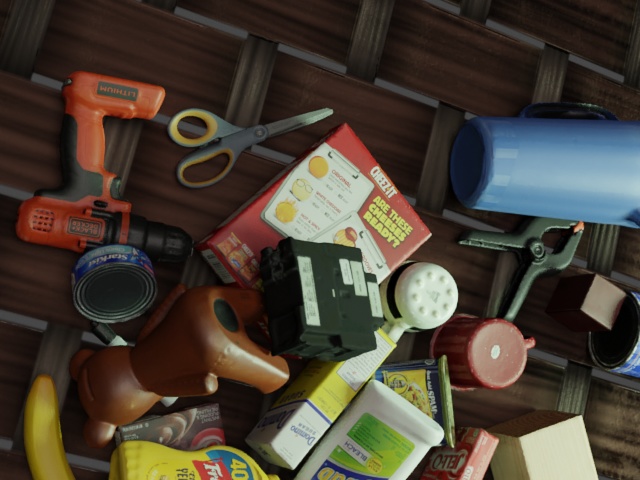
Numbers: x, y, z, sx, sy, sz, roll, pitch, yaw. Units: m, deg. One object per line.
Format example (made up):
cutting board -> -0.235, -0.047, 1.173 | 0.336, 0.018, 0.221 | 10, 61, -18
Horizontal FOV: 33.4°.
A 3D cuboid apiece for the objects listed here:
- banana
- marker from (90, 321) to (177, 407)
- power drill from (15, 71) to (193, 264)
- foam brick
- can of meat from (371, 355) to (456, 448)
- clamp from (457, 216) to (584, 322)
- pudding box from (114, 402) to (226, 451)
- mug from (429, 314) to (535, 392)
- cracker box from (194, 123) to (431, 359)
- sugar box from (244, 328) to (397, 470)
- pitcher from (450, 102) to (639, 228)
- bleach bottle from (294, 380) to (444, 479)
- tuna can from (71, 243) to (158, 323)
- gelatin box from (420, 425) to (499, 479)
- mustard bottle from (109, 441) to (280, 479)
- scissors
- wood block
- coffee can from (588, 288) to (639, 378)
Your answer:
banana -> -0.256, 0.234, 1.080 | 0.069, 0.037, 0.198 | -30, 93, -7
marker -> -0.197, 0.128, 1.125 | 0.121, 0.020, 0.020 | 47, 71, -11
power drill -> -0.213, -0.073, 1.117 | 0.184, 0.057, 0.187 | 10, 81, -20
foam brick -> 0.324, 0.077, 1.300 | 0.051, 0.078, 0.053 | 32, 75, -14
can of meat -> 0.105, 0.184, 1.199 | 0.084, 0.057, 0.102 | -7, 85, 10
clamp -> 0.255, 0.027, 1.298 | 0.171, 0.039, 0.120 | -17, 92, -22
pudding box -> -0.155, 0.226, 1.122 | 0.113, 0.039, 0.090 | -10, 89, -22
mug -> 0.197, 0.130, 1.243 | 0.117, 0.082, 0.093 | -8, 88, -21
cracker box -> -0.008, 0.001, 1.183 | 0.213, 0.072, 0.164 | -42, 101, -20
sugar box -> -0.001, 0.166, 1.158 | 0.048, 0.093, 0.176 | 47, 71, -9
pitcher -> 0.283, -0.094, 1.283 | 0.242, 0.149, 0.145 | 3, 99, -18
bleach bottle -> 0.020, 0.277, 1.143 | 0.102, 0.068, 0.251 | 36, 93, 6
tuna can -> -0.211, 0.044, 1.094 | 0.086, 0.086, 0.034 | 1, 42, -21
gelatin box -> 0.158, 0.250, 1.213 | 0.030, 0.089, 0.073 | 32, 75, -15
mustard bottle -> -0.114, 0.256, 1.080 | 0.191, 0.058, 0.096 | 8, 56, -25
scissors -> -0.086, -0.132, 1.194 | 0.201, 0.016, 0.096 | -36, 98, -20
wood block -> 0.272, 0.313, 1.252 | 0.090, 0.090, 0.206 | -15, 91, -22
coffee can -> 0.420, 0.125, 1.318 | 0.140, 0.103, 0.103 | 15, 80, -19
